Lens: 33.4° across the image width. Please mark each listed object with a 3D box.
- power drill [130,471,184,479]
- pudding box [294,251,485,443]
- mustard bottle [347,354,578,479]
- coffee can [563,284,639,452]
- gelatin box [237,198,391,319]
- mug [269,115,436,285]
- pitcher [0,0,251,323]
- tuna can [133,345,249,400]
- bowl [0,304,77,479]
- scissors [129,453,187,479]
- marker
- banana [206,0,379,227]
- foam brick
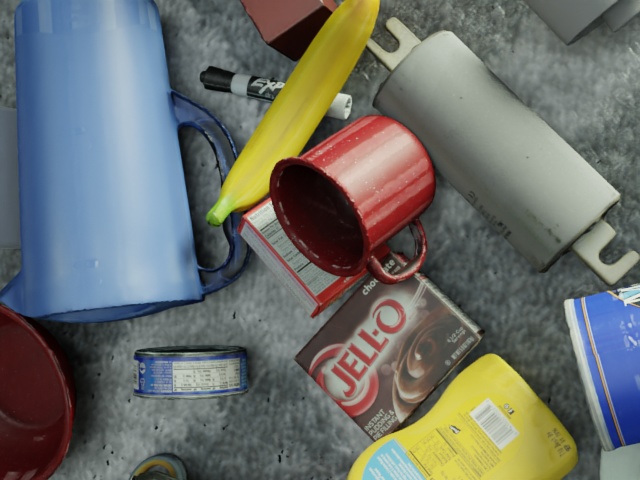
[{"bbox_3d":[-0.085,0.277,0.765,0.184,0.057,0.187,23,72,4],"label":"power drill"},{"bbox_3d":[0.051,0.078,0.776,0.090,0.039,0.113,44,101,13],"label":"pudding box"},{"bbox_3d":[0.075,0.171,0.730,0.191,0.058,0.096,-37,61,-5],"label":"mustard bottle"},{"bbox_3d":[0.240,0.071,0.689,0.140,0.102,0.103,-16,86,15],"label":"coffee can"},{"bbox_3d":[-0.005,0.001,0.779,0.073,0.030,0.089,-37,78,-27],"label":"gelatin box"},{"bbox_3d":[0.032,-0.025,0.736,0.081,0.093,0.117,-36,91,-31],"label":"mug"},{"bbox_3d":[-0.153,-0.061,0.798,0.145,0.148,0.243,-10,83,40],"label":"pitcher"},{"bbox_3d":[-0.096,0.098,0.795,0.086,0.086,0.034,-2,88,16],"label":"tuna can"},{"bbox_3d":[-0.250,0.116,0.844,0.162,0.055,0.162,5,104,21],"label":"bowl"},{"bbox_3d":[-0.164,0.242,0.850,0.202,0.016,0.096,-29,81,13],"label":"scissors"},{"bbox_3d":[-0.035,-0.113,0.812,0.121,0.020,0.020,14,94,16],"label":"marker"},{"bbox_3d":[-0.015,-0.092,0.762,0.037,0.069,0.198,32,99,-10],"label":"banana"},{"bbox_3d":[-0.021,-0.170,0.778,0.051,0.078,0.053,-32,82,12],"label":"foam brick"}]
